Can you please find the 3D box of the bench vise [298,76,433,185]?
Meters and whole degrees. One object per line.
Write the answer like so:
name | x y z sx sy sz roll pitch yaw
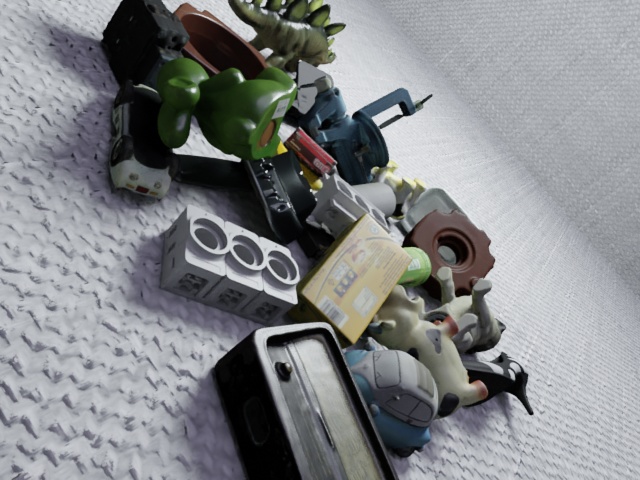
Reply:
bench vise | 0.086 -0.226 1.016 0.223 0.241 0.129 63 -12 -13

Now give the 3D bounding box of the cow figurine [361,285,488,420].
cow figurine | 0.135 0.155 0.755 0.127 0.085 0.195 -20 79 -20

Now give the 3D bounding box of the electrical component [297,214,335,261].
electrical component | -0.002 -0.004 0.825 0.078 0.045 0.102 2 51 -50

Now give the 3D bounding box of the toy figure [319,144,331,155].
toy figure | 0.036 -0.204 1.114 0.064 0.057 0.154 15 22 22

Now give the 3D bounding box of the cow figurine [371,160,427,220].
cow figurine | 0.127 -0.117 1.105 0.167 0.098 0.068 41 26 30

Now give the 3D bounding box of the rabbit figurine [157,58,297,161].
rabbit figurine | -0.142 -0.167 0.686 0.170 0.121 0.159 28 37 10

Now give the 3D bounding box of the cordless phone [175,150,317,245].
cordless phone | -0.110 -0.069 0.750 0.184 0.088 0.147 1 52 -38

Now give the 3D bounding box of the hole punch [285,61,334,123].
hole punch | -0.037 -0.287 1.106 0.142 0.092 0.115 13 72 -49

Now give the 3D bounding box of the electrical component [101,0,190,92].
electrical component | -0.249 -0.279 0.767 0.058 0.115 0.134 -2 53 -51

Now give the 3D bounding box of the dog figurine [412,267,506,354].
dog figurine | 0.238 0.164 0.908 0.121 0.172 0.190 31 -20 48

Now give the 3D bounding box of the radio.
radio | -0.010 0.197 0.539 0.131 0.073 0.230 9 46 -48

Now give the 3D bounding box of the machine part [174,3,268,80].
machine part | -0.178 -0.284 0.897 0.201 0.087 0.201 33 32 -21

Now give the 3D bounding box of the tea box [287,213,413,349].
tea box | 0.039 0.056 0.721 0.098 0.068 0.169 46 53 -4

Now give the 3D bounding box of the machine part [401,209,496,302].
machine part | 0.242 0.026 1.012 0.179 0.056 0.179 6 64 -12

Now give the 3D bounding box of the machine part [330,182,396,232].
machine part | 0.070 -0.060 0.958 0.079 0.079 0.243 54 29 11

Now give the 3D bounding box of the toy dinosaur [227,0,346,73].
toy dinosaur | -0.068 -0.428 1.104 0.105 0.198 0.471 51 27 13

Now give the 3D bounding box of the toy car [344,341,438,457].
toy car | 0.088 0.189 0.652 0.161 0.103 0.109 33 33 -20

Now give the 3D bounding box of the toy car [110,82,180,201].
toy car | -0.224 -0.132 0.683 0.073 0.056 0.202 17 39 -33

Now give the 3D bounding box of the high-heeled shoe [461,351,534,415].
high-heeled shoe | 0.269 0.208 0.898 0.248 0.086 0.145 31 24 -26
